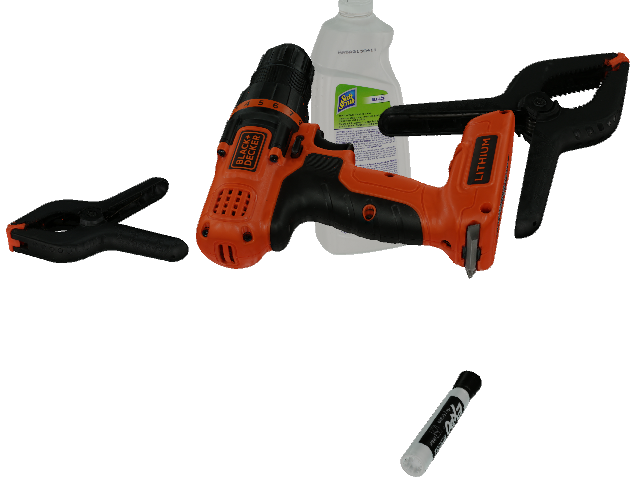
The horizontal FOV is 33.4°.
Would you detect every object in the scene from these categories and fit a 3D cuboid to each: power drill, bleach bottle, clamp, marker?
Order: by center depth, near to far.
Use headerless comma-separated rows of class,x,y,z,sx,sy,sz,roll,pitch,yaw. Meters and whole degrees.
power drill,0.027,-0.053,0.687,0.188,0.184,0.057,6,-36,12
marker,0.091,0.131,0.783,0.020,0.020,0.120,0,24,31
clamp,0.174,-0.088,0.839,0.209,0.036,0.165,-25,52,-19
bleach bottle,0.042,-0.112,1.006,0.102,0.251,0.068,-9,30,-15
clamp,-0.218,-0.020,1.048,0.171,0.039,0.120,0,34,-10
